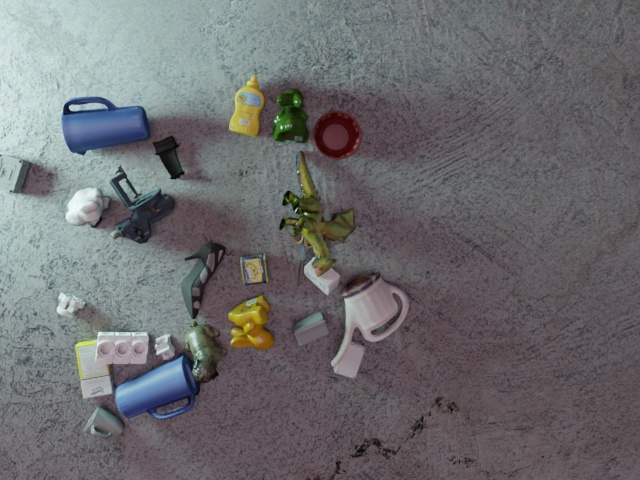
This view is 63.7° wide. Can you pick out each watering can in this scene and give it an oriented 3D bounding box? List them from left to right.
[{"bbox_3d":[0.140,0.243,1.698,0.351,0.103,0.224,-31,95,-21],"label":"watering can"}]

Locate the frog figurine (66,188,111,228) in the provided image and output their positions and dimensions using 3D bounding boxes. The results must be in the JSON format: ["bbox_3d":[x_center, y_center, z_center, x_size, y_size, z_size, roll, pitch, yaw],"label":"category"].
[{"bbox_3d":[-0.731,-0.101,1.602,0.137,0.159,0.122,-41,94,-2],"label":"frog figurine"}]

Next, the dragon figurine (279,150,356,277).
[{"bbox_3d":[0.005,-0.085,1.692,0.242,0.121,0.417,17,69,-23],"label":"dragon figurine"}]
